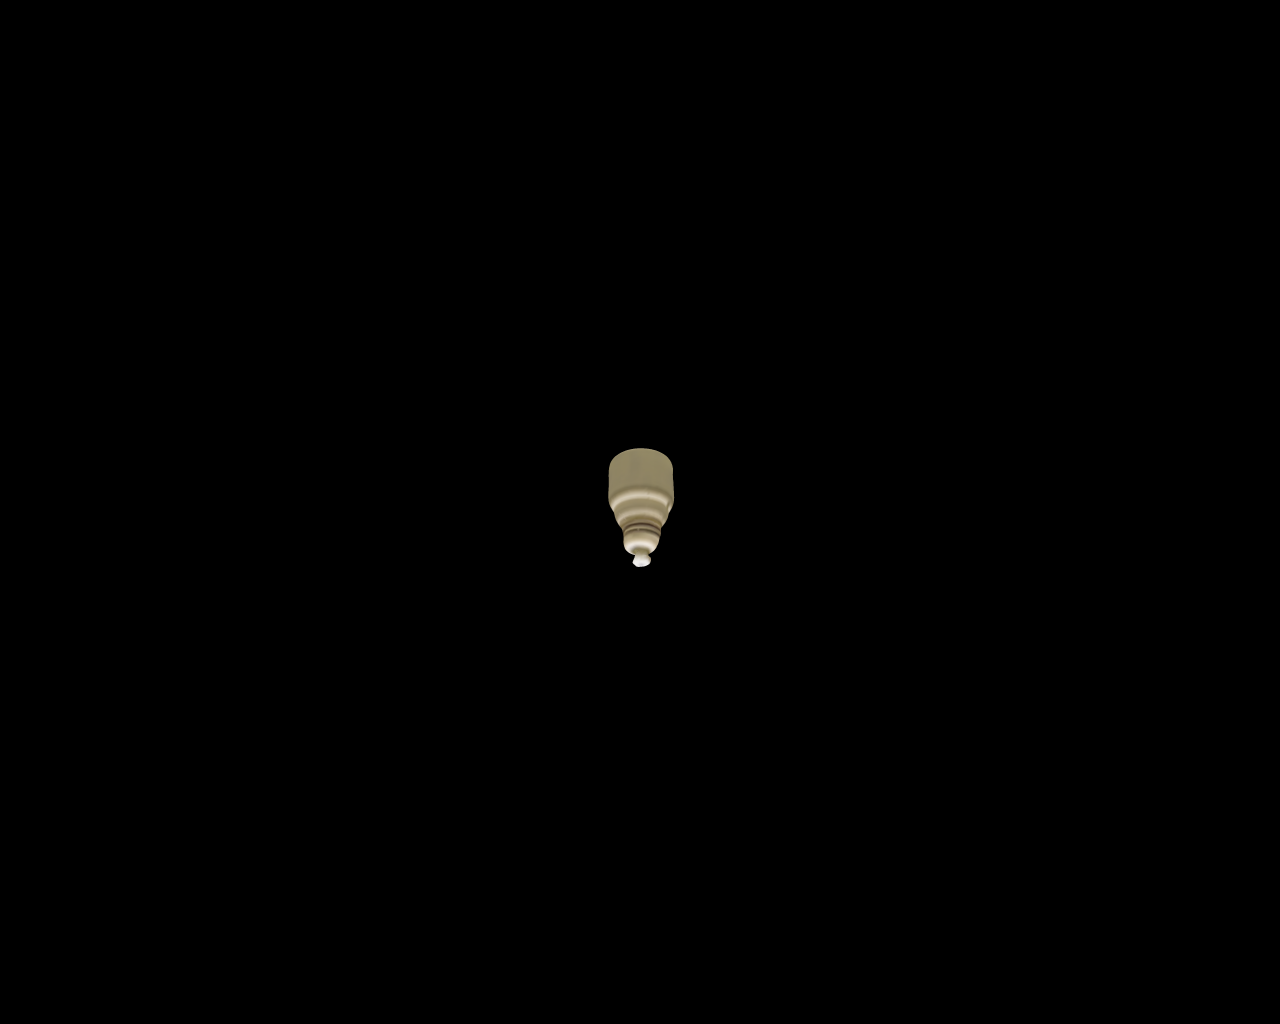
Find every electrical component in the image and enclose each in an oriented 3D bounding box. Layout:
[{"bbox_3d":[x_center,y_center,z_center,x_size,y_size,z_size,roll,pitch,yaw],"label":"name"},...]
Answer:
[{"bbox_3d":[0.001,-0.003,0.650,0.040,0.078,0.040,0,-31,0],"label":"electrical component"}]
